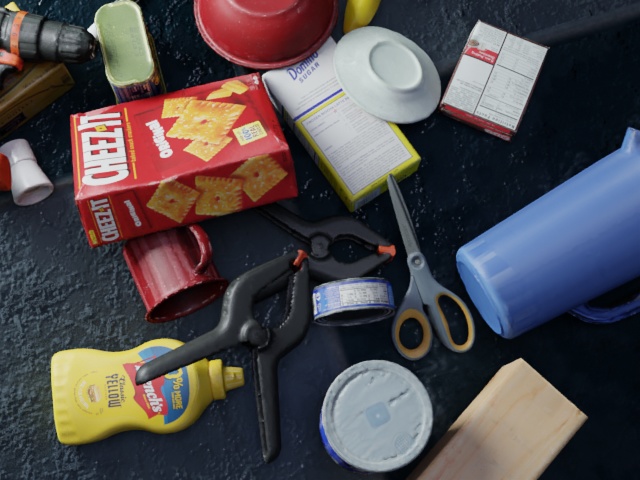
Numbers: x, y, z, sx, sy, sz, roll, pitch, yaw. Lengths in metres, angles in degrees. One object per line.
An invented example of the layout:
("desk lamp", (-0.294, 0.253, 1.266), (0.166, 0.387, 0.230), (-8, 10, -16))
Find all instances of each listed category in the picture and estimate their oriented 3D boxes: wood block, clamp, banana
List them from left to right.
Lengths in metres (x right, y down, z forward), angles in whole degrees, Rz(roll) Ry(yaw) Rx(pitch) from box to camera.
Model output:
("clamp", (-0.062, 0.107, 1.074), (0.164, 0.036, 0.210), (40, 71, -12))
("clamp", (-0.007, 0.001, 1.140), (0.171, 0.039, 0.120), (-6, 82, -7))
("banana", (0.045, -0.327, 1.183), (0.070, 0.037, 0.198), (-4, 101, 33))
("wood block", (0.158, 0.228, 1.063), (0.090, 0.091, 0.206), (42, 79, 7))

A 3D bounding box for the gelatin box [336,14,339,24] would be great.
("gelatin box", (-0.028, -0.277, 1.209), (0.089, 0.030, 0.073), (-8, 76, -3))

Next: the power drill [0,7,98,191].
("power drill", (-0.332, -0.148, 1.090), (0.184, 0.057, 0.187), (9, 75, 4))

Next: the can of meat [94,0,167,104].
("can of meat", (-0.207, -0.198, 1.159), (0.057, 0.084, 0.102), (-14, 77, -4))

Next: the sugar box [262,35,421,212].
("sugar box", (0.022, -0.128, 1.167), (0.093, 0.048, 0.176), (-32, 76, -10))

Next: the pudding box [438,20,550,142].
("pudding box", (0.193, -0.177, 1.186), (0.090, 0.039, 0.113), (23, 79, 4))

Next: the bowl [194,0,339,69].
("bowl", (-0.059, -0.269, 1.157), (0.162, 0.055, 0.162), (0, 71, 0))

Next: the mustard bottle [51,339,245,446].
("mustard bottle", (-0.173, 0.151, 1.090), (0.191, 0.058, 0.096), (-7, 79, -3))

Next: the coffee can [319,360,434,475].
("coffee can", (0.051, 0.177, 1.047), (0.103, 0.140, 0.103), (0, 77, -1))

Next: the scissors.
("scissors", (0.089, 0.039, 1.122), (0.096, 0.016, 0.202), (-33, 93, 0))

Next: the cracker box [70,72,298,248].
("cracker box", (-0.144, -0.089, 1.099), (0.213, 0.072, 0.164), (-13, 39, -5))

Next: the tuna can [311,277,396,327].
("tuna can", (0.034, 0.064, 1.101), (0.086, 0.086, 0.034), (-6, 75, -3))

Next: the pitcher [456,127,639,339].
("pitcher", (0.273, 0.010, 1.106), (0.242, 0.145, 0.149), (-29, 67, -4))

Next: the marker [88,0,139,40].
("marker", (-0.236, -0.251, 1.203), (0.020, 0.020, 0.121), (40, 79, 8))

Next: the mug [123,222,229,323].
("mug", (-0.147, 0.023, 1.096), (0.093, 0.117, 0.081), (-13, 69, -39))
